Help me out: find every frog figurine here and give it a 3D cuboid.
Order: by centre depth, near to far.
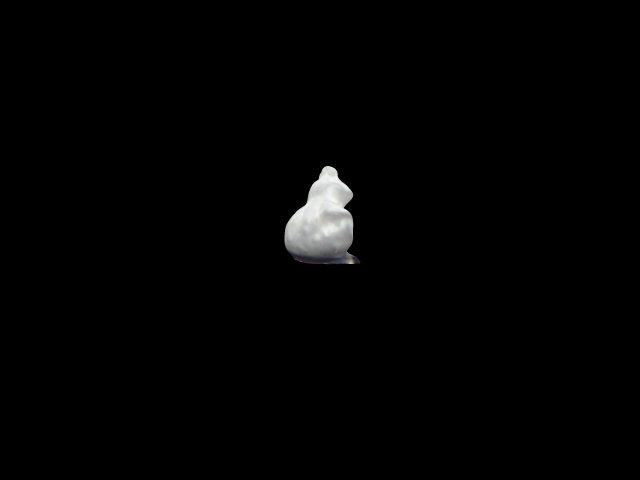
[{"bbox_3d":[0.003,-0.043,0.850,0.123,0.159,0.138,-2,5,-23],"label":"frog figurine"}]
